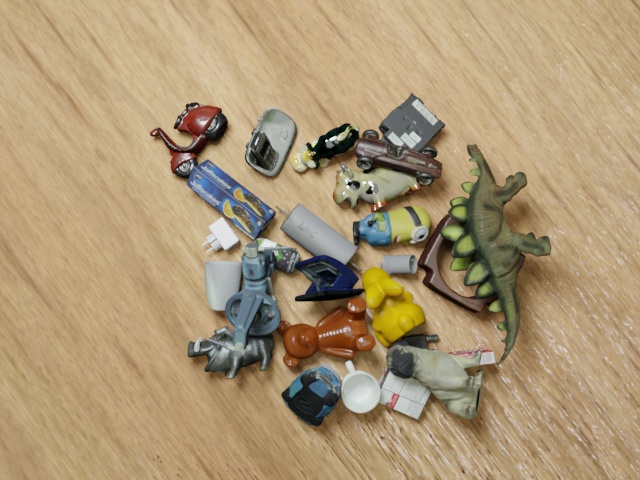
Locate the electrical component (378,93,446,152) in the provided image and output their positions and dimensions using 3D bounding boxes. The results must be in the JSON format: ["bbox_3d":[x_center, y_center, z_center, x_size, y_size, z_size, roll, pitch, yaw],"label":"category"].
[{"bbox_3d":[0.204,-0.256,1.254,0.134,0.058,0.115,-43,87,-5],"label":"electrical component"}]

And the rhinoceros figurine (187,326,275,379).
[{"bbox_3d":[-0.195,0.245,1.183,0.190,0.073,0.112,-5,87,-4],"label":"rhinoceros figurine"}]

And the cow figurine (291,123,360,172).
[{"bbox_3d":[0.013,-0.206,1.219,0.167,0.098,0.068,-31,94,-5],"label":"cow figurine"}]

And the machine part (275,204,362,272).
[{"bbox_3d":[-0.002,-0.004,1.211,0.243,0.079,0.079,38,85,0],"label":"machine part"}]

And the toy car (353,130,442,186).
[{"bbox_3d":[0.173,-0.183,1.181,0.202,0.053,0.089,15,60,1],"label":"toy car"}]

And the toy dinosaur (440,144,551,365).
[{"bbox_3d":[0.370,0.015,1.137,0.199,0.105,0.471,-14,77,3],"label":"toy dinosaur"}]

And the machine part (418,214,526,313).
[{"bbox_3d":[0.341,0.047,1.222,0.201,0.087,0.201,30,85,-2],"label":"machine part"}]

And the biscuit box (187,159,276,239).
[{"bbox_3d":[-0.200,-0.093,1.203,0.203,0.063,0.059,37,126,2],"label":"biscuit box"}]

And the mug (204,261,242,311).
[{"bbox_3d":[-0.208,0.102,1.199,0.109,0.081,0.107,3,94,-36],"label":"mug"}]

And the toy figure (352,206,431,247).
[{"bbox_3d":[0.163,-0.031,1.222,0.180,0.082,0.089,-3,87,-1],"label":"toy figure"}]

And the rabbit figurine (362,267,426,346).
[{"bbox_3d":[0.143,0.136,1.186,0.122,0.162,0.173,-31,70,7],"label":"rabbit figurine"}]

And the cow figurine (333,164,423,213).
[{"bbox_3d":[0.119,-0.130,1.225,0.195,0.085,0.127,-24,85,-8],"label":"cow figurine"}]

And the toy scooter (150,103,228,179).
[{"bbox_3d":[-0.305,-0.242,1.219,0.135,0.075,0.184,34,89,2],"label":"toy scooter"}]

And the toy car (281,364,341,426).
[{"bbox_3d":[-0.006,0.321,1.169,0.109,0.161,0.103,37,40,8],"label":"toy car"}]

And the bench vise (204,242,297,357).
[{"bbox_3d":[-0.140,0.130,1.105,0.129,0.241,0.223,13,125,1],"label":"bench vise"}]

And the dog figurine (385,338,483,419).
[{"bbox_3d":[0.243,0.300,1.152,0.191,0.121,0.172,4,115,27],"label":"dog figurine"}]

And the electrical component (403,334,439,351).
[{"bbox_3d":[0.223,0.254,1.219,0.102,0.045,0.078,-1,87,-3],"label":"electrical component"}]

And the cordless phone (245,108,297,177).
[{"bbox_3d":[-0.115,-0.228,1.171,0.089,0.184,0.146,23,85,3],"label":"cordless phone"}]

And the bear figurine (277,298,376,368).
[{"bbox_3d":[0.008,0.205,1.174,0.196,0.132,0.120,-7,72,-9],"label":"bear figurine"}]

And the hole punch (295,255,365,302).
[{"bbox_3d":[0.014,0.087,1.170,0.115,0.142,0.092,9,69,-40],"label":"hole punch"}]
